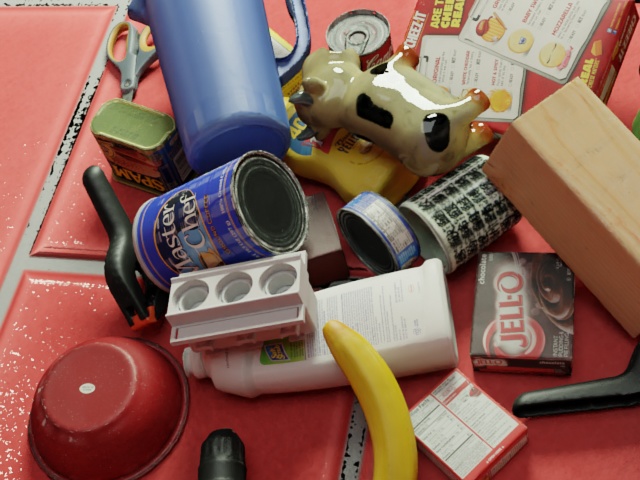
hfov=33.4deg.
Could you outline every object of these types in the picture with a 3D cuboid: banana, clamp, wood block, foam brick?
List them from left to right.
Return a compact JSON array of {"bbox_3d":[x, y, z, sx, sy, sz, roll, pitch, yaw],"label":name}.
[{"bbox_3d":[-0.177,0.009,1.078,0.039,0.120,0.171,-29,66,41],"label":"clamp"},{"bbox_3d":[-0.007,0.001,1.054,0.053,0.051,0.078,-16,53,0],"label":"foam brick"},{"bbox_3d":[0.046,0.162,0.903,0.069,0.037,0.198,-4,77,-7],"label":"banana"},{"bbox_3d":[0.254,-0.029,0.944,0.090,0.091,0.206,-35,76,-21],"label":"wood block"},{"bbox_3d":[0.292,0.140,0.895,0.210,0.036,0.165,-32,55,-11],"label":"clamp"}]

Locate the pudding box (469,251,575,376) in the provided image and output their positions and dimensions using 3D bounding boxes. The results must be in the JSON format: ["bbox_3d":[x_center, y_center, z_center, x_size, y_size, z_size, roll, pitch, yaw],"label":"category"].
[{"bbox_3d":[0.186,0.066,0.971,0.090,0.039,0.113,1,56,14],"label":"pudding box"}]

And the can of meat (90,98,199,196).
[{"bbox_3d":[-0.189,-0.099,1.148,0.102,0.084,0.057,19,62,24],"label":"can of meat"}]

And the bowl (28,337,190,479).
[{"bbox_3d":[-0.206,0.148,0.995,0.162,0.055,0.162,-7,54,9],"label":"bowl"}]

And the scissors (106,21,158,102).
[{"bbox_3d":[-0.208,-0.193,1.256,0.096,0.016,0.202,-23,53,9],"label":"scissors"}]

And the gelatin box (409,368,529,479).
[{"bbox_3d":[0.123,0.165,0.922,0.073,0.030,0.089,-41,56,-14],"label":"gelatin box"}]

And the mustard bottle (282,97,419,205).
[{"bbox_3d":[0.012,-0.102,1.119,0.192,0.058,0.096,32,68,30],"label":"mustard bottle"}]

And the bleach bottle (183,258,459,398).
[{"bbox_3d":[-0.003,0.088,0.987,0.251,0.068,0.102,-10,53,9],"label":"bleach bottle"}]

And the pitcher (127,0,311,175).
[{"bbox_3d":[-0.096,-0.189,1.113,0.149,0.144,0.243,-39,53,35],"label":"pitcher"}]

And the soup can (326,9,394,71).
[{"bbox_3d":[0.048,-0.187,1.142,0.068,0.102,0.068,-6,54,8],"label":"soup can"}]

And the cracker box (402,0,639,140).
[{"bbox_3d":[0.195,-0.185,1.093,0.214,0.072,0.164,20,91,25],"label":"cracker box"}]

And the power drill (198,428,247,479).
[{"bbox_3d":[-0.150,0.253,0.906,0.188,0.057,0.184,-7,54,8],"label":"power drill"}]

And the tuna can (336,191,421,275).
[{"bbox_3d":[0.056,-0.005,1.023,0.033,0.086,0.086,-39,56,-18],"label":"tuna can"}]

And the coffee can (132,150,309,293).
[{"bbox_3d":[-0.095,-0.014,1.019,0.141,0.102,0.102,-22,46,37],"label":"coffee can"}]

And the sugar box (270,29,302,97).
[{"bbox_3d":[-0.093,-0.210,1.228,0.093,0.048,0.176,-38,53,-10],"label":"sugar box"}]
